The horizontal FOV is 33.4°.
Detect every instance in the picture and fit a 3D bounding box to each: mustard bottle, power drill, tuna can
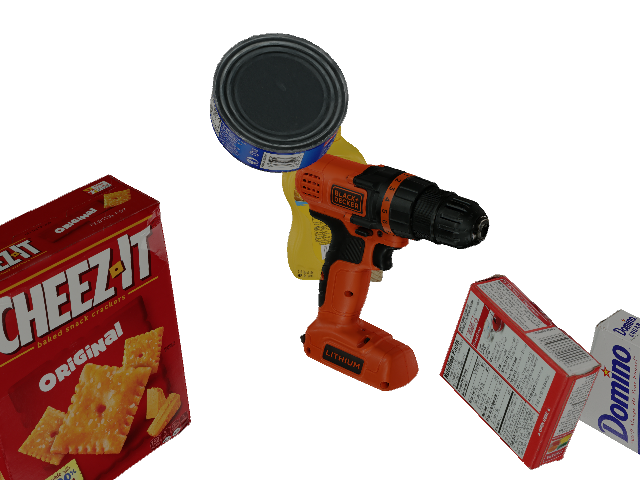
[{"bbox_3d":[0.006,-0.054,1.176,0.096,0.192,0.058,-9,25,-11],"label":"mustard bottle"},{"bbox_3d":[0.053,0.029,0.909,0.185,0.188,0.057,21,26,37],"label":"power drill"},{"bbox_3d":[-0.027,-0.087,0.679,0.086,0.086,0.034,0,-23,-11],"label":"tuna can"}]

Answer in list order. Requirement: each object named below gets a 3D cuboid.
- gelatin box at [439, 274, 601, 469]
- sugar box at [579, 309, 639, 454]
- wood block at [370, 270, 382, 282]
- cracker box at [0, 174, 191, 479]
[{"bbox_3d":[0.114,0.075,0.619,0.030,0.073,0.089,-12,40,-31],"label":"gelatin box"},{"bbox_3d":[0.281,0.132,0.800,0.176,0.093,0.048,26,35,35],"label":"sugar box"},{"bbox_3d":[0.055,-0.023,1.643,0.091,0.090,0.206,4,25,2],"label":"wood block"},{"bbox_3d":[-0.182,0.084,0.777,0.072,0.214,0.163,24,41,36],"label":"cracker box"}]
